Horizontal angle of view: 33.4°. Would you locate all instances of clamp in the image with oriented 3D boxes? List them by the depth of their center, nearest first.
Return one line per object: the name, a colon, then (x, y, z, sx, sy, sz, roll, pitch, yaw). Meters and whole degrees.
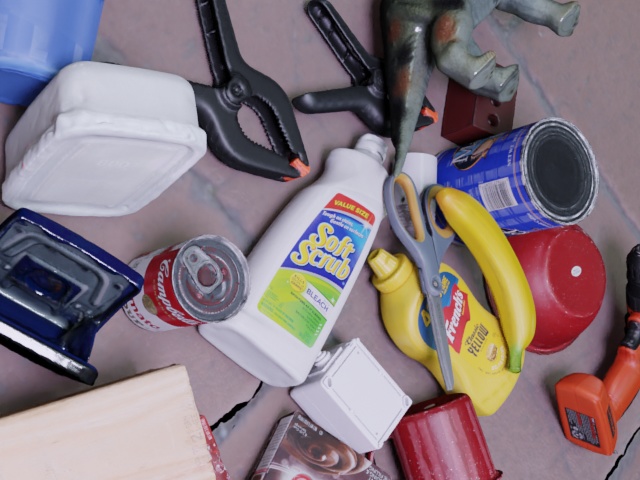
clamp: (-0.081, -0.137, 0.935, 0.209, 0.036, 0.164, 41, 60, -25)
clamp: (0.044, -0.157, 1.025, 0.171, 0.039, 0.120, 16, 72, -39)

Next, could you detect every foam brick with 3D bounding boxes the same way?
foam brick: (0.164, -0.138, 1.095, 0.052, 0.051, 0.078, 19, 72, -30)

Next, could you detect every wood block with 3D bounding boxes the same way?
wood block: (-0.192, 0.160, 0.755, 0.205, 0.091, 0.090, -15, 87, -26)

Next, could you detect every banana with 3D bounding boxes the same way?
banana: (0.163, 0.026, 1.001, 0.198, 0.037, 0.069, 63, 28, -17)

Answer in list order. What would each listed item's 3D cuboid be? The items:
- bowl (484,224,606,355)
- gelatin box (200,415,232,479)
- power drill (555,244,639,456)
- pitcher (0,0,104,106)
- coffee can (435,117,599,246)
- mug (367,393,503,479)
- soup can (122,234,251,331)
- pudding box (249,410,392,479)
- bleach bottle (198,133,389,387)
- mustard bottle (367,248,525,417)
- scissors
bowl: (0.249, 0.038, 1.122, 0.161, 0.055, 0.162, 7, 78, -34)
gelatin box: (-0.111, 0.197, 0.861, 0.073, 0.030, 0.089, -25, 96, -34)
power drill: (0.320, 0.118, 1.123, 0.187, 0.057, 0.184, -44, 131, -28)
pitcher: (-0.204, -0.229, 0.806, 0.144, 0.149, 0.243, 13, 78, -33)
coffee can: (0.183, -0.054, 1.039, 0.102, 0.141, 0.103, 7, 78, -34)
mug: (0.100, 0.194, 0.980, 0.117, 0.093, 0.081, -18, 87, 1)
soup can: (-0.109, 0.036, 0.846, 0.068, 0.102, 0.068, 7, 78, -34)
pudding box: (-0.003, 0.215, 0.912, 0.113, 0.039, 0.090, 36, 55, -12)
bleach bottle: (-0.006, 0.001, 0.949, 0.102, 0.068, 0.250, 41, 59, -23)
mustard bottle: (0.113, 0.077, 1.019, 0.191, 0.058, 0.096, 45, 59, -20)
scissors: (0.112, 0.030, 0.982, 0.096, 0.016, 0.202, -17, 85, -44)
